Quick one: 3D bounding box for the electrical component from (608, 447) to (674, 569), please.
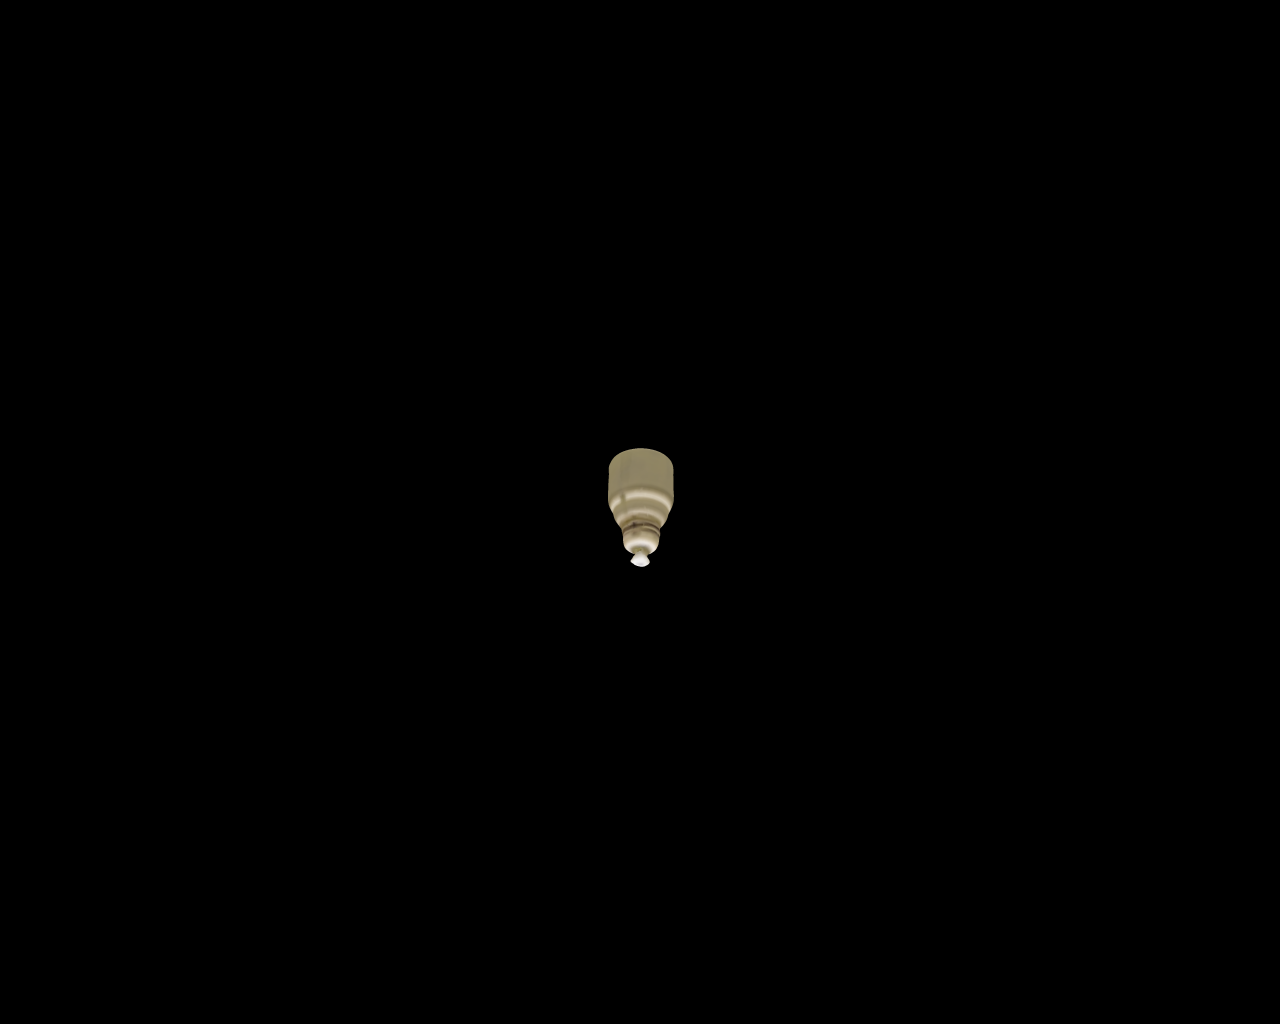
[{"bbox_3d":[0.001,-0.003,0.650,0.040,0.078,0.040,0,-32,0],"label":"electrical component"}]
